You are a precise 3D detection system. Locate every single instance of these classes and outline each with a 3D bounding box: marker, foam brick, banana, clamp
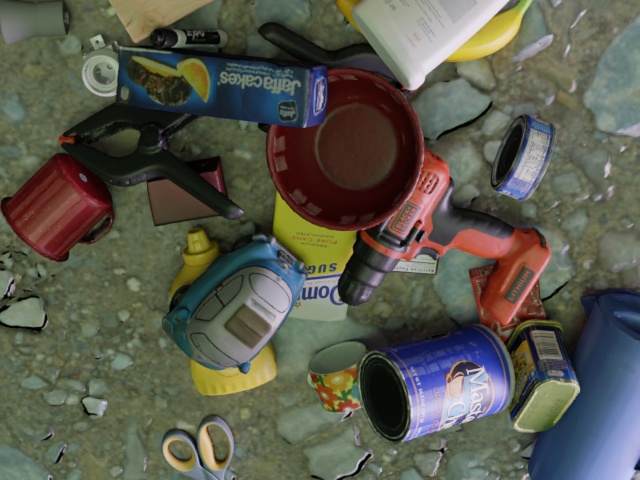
[{"bbox_3d":[-0.127,-0.196,1.040,0.020,0.121,0.020,5,101,24],"label":"marker"},{"bbox_3d":[-0.141,-0.052,1.135,0.078,0.053,0.051,-10,112,3],"label":"foam brick"},{"bbox_3d":[0.115,-0.215,1.076,0.198,0.037,0.069,0,96,-1],"label":"banana"},{"bbox_3d":[0.013,-0.156,1.099,0.171,0.039,0.120,9,129,-5],"label":"clamp"},{"bbox_3d":[-0.163,-0.110,1.099,0.210,0.036,0.164,7,74,13],"label":"clamp"}]

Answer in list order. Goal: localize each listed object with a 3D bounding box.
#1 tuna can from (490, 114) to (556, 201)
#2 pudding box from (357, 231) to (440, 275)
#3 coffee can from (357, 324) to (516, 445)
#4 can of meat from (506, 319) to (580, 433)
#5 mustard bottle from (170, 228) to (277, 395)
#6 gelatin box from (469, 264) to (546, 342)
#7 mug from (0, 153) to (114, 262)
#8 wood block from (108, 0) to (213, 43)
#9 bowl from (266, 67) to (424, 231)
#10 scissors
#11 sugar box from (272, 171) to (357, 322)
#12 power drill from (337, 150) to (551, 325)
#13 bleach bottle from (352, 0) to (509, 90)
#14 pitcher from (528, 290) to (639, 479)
[{"bbox_3d":[0.208,-0.086,1.101,0.033,0.086,0.086,20,111,-6],"label":"tuna can"},{"bbox_3d":[0.088,-0.020,1.154,0.090,0.039,0.113,4,115,-4],"label":"pudding box"},{"bbox_3d":[0.126,0.155,1.162,0.140,0.103,0.103,-11,116,-28],"label":"coffee can"},{"bbox_3d":[0.240,0.152,1.181,0.057,0.084,0.102,5,136,-14],"label":"can of meat"},{"bbox_3d":[-0.114,0.076,1.185,0.096,0.058,0.191,-12,112,4],"label":"mustard bottle"},{"bbox_3d":[0.211,0.069,1.195,0.073,0.030,0.089,-13,112,6],"label":"gelatin box"},{"bbox_3d":[-0.267,-0.032,1.131,0.081,0.093,0.117,-43,137,11],"label":"mug"},{"bbox_3d":[-0.106,-0.283,1.018,0.206,0.090,0.091,-27,110,11],"label":"wood block"},{"bbox_3d":[0.030,-0.091,1.066,0.162,0.055,0.162,3,99,18],"label":"bowl"},{"bbox_3d":[-0.142,0.303,1.303,0.096,0.016,0.202,1,113,2],"label":"scissors"},{"bbox_3d":[-0.007,0.002,1.160,0.093,0.048,0.176,5,111,-2],"label":"sugar box"},{"bbox_3d":[0.131,0.019,1.120,0.187,0.057,0.185,25,110,-16],"label":"power drill"},{"bbox_3d":[0.156,-0.259,1.022,0.251,0.068,0.102,-38,94,0],"label":"bleach bottle"},{"bbox_3d":[0.333,0.191,1.188,0.145,0.149,0.243,13,116,-12],"label":"pitcher"}]
